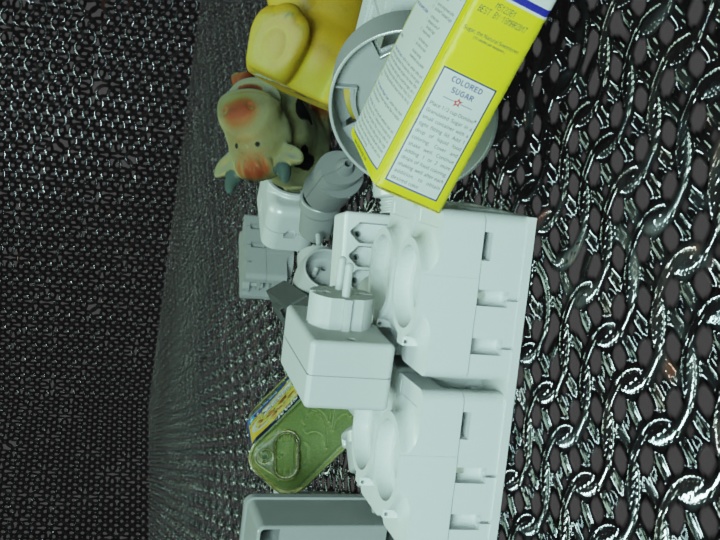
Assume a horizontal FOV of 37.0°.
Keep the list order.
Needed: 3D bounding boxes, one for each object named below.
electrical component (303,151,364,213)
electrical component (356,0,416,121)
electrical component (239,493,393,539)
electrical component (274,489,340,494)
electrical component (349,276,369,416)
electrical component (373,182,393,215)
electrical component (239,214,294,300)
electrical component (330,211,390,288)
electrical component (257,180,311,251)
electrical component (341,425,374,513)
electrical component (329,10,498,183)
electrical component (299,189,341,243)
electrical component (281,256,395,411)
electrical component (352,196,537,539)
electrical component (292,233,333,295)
[{"bbox_3d":[-0.021,-0.081,0.944,0.081,0.043,0.043,141,132,-71],"label":"electrical component"},{"bbox_3d":[0.034,-0.157,0.725,0.078,0.057,0.113,-101,21,-46],"label":"electrical component"},{"bbox_3d":[-0.031,0.217,0.761,0.056,0.109,0.108,-137,52,-69],"label":"electrical component"},{"bbox_3d":[-0.036,0.257,0.862,0.089,0.062,0.150,163,111,-75],"label":"electrical component"},{"bbox_3d":[0.021,0.054,0.703,0.054,0.059,0.095,-147,63,-74],"label":"electrical component"},{"bbox_3d":[0.030,-0.052,0.737,0.048,0.048,0.062,-174,82,-76],"label":"electrical component"},{"bbox_3d":[-0.109,-0.014,1.249,0.050,0.056,0.089,114,156,-53],"label":"electrical component"},{"bbox_3d":[0.000,0.000,0.830,0.076,0.047,0.083,177,98,-76],"label":"electrical component"},{"bbox_3d":[-0.077,-0.073,1.142,0.095,0.054,0.059,-101,21,-47],"label":"electrical component"},{"bbox_3d":[0.013,0.136,0.744,0.048,0.048,0.062,128,138,-65],"label":"electrical component"},{"bbox_3d":[0.030,-0.104,0.650,0.064,0.099,0.099,-94,15,-54],"label":"electrical component"},{"bbox_3d":[-0.039,-0.053,1.020,0.046,0.040,0.040,101,165,-48],"label":"electrical component"},{"bbox_3d":[-0.012,0.031,0.615,0.083,0.047,0.075,-138,53,-72],"label":"electrical component"},{"bbox_3d":[0.042,0.055,0.619,0.105,0.060,0.186,-150,65,-74],"label":"electrical component"},{"bbox_3d":[-0.038,0.004,0.986,0.077,0.044,0.079,114,156,-54],"label":"electrical component"}]
